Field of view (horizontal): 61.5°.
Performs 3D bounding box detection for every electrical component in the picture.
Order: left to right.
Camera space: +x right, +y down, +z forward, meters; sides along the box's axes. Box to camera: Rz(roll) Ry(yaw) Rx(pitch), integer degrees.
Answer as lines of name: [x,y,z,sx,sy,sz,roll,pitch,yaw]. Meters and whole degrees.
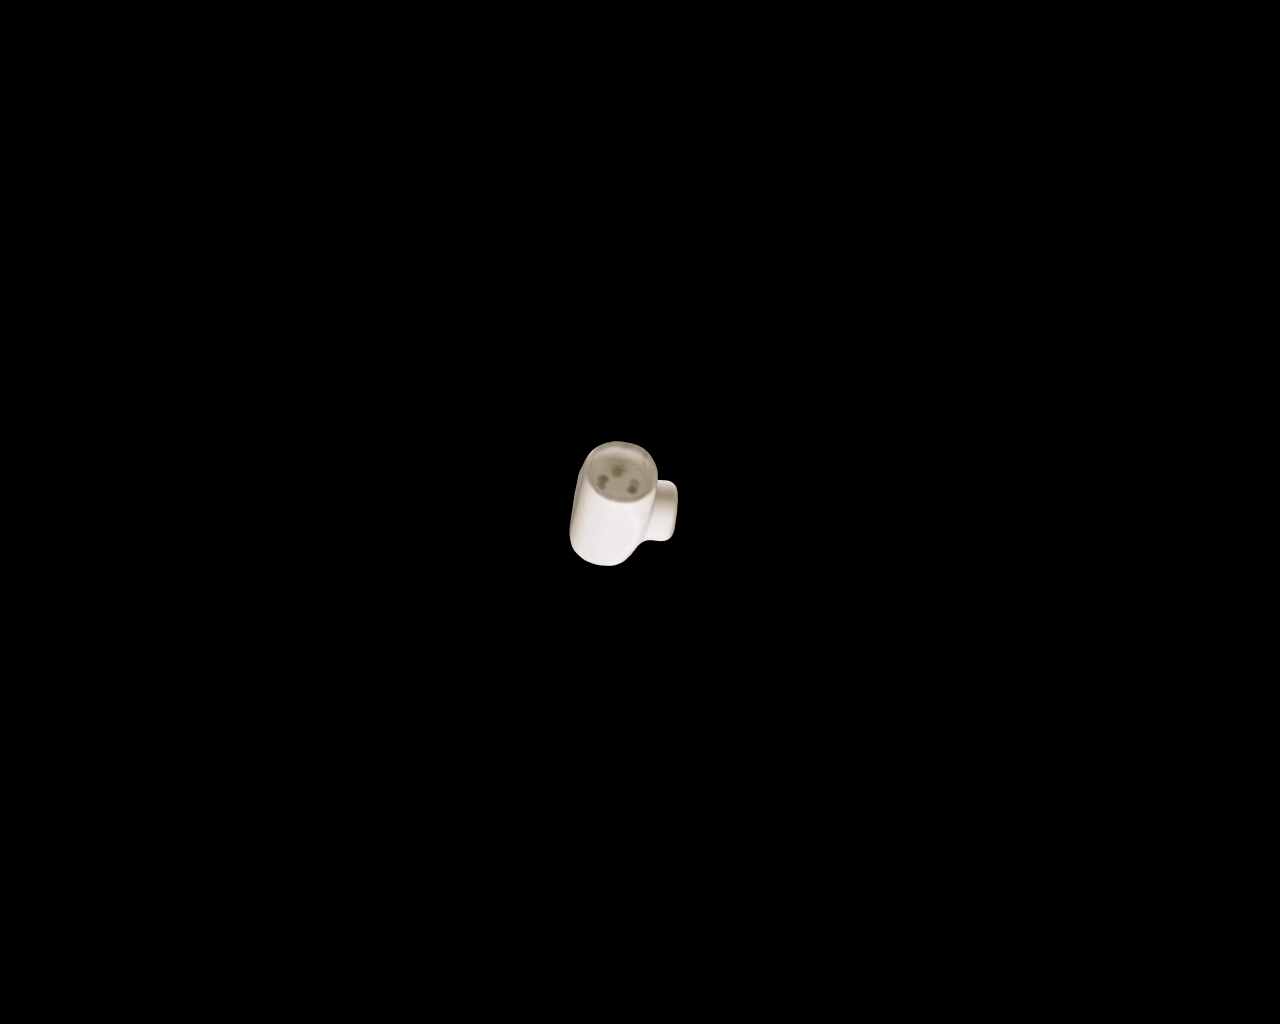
electrical component: [0.001,-0.003,0.650,0.079,0.044,0.077,6,-32,-9]
